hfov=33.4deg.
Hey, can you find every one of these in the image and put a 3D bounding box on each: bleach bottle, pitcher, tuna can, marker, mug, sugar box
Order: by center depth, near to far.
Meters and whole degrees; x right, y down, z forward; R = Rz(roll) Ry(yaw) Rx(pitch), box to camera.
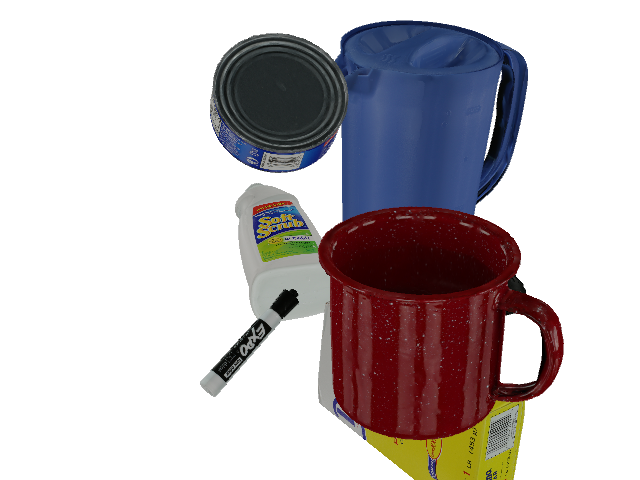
[{"bbox_3d":[0.057,0.042,0.502,0.117,0.081,0.093,12,30,24],"label":"mug"},{"bbox_3d":[-0.027,-0.087,0.679,0.086,0.086,0.034,0,-23,-11],"label":"tuna can"},{"bbox_3d":[0.066,0.116,0.773,0.048,0.093,0.176,-15,30,-37],"label":"sugar box"},{"bbox_3d":[0.088,-0.061,0.925,0.149,0.243,0.144,10,31,14],"label":"pitcher"},{"bbox_3d":[-0.061,0.089,0.957,0.020,0.121,0.020,37,-19,15],"label":"marker"},{"bbox_3d":[-0.056,-0.001,1.232,0.102,0.068,0.251,-8,29,-13],"label":"bleach bottle"}]

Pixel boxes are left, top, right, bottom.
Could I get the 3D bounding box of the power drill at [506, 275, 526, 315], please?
[{"bbox_3d":[0.163,0.088,1.128,0.057,0.188,0.184,-9,25,-14],"label":"power drill"}]
